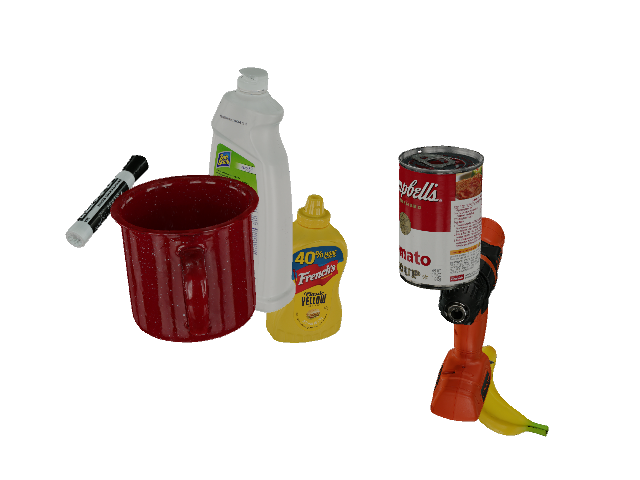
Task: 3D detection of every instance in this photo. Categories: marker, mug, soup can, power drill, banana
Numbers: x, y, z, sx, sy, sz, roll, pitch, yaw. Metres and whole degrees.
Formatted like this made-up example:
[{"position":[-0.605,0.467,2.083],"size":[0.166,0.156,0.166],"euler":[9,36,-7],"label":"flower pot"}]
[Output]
[{"position":[-0.189,-0.038,0.959],"size":[0.020,0.020,0.121],"euler":[0,39,28],"label":"marker"},{"position":[-0.081,0.017,0.676],"size":[0.093,0.081,0.117],"euler":[-7,26,-11],"label":"mug"},{"position":[0.097,-0.019,0.867],"size":[0.068,0.102,0.068],"euler":[-1,21,0],"label":"soup can"},{"position":[0.151,0.090,1.099],"size":[0.057,0.188,0.184],"euler":[11,28,15],"label":"power drill"},{"position":[0.205,0.181,1.278],"size":[0.069,0.037,0.198],"euler":[9,23,-15],"label":"banana"}]

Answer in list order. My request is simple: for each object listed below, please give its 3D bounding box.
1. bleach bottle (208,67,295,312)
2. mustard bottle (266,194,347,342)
[{"position":[-0.070,-0.055,1.123],"size":[0.103,0.251,0.068],"euler":[17,28,23],"label":"bleach bottle"},{"position":[-0.014,0.033,1.336],"size":[0.096,0.192,0.058],"euler":[-5,28,-21],"label":"mustard bottle"}]
